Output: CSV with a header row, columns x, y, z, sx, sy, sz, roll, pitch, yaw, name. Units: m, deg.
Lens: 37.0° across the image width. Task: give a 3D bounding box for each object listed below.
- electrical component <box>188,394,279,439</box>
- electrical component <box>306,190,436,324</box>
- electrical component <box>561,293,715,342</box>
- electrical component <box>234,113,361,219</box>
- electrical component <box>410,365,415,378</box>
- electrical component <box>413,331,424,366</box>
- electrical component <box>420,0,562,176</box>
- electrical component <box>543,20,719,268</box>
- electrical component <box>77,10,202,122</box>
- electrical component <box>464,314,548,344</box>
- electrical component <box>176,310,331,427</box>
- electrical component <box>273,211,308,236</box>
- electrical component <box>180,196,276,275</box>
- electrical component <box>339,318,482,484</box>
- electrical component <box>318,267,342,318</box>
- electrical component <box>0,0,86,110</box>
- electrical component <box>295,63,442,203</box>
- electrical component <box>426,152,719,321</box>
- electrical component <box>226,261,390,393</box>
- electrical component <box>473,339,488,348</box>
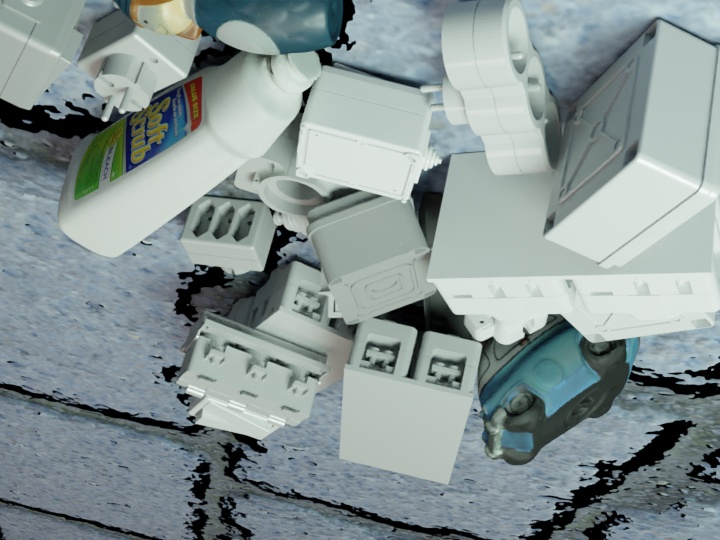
x,y,z,sx,sy,sz,roll,pitch,yaw,name
-0.122,0.122,1.039,0.096,0.061,0.062,23,151,-16,electrical component
0.009,-0.012,0.793,0.078,0.057,0.113,-20,160,0,electrical component
0.201,0.003,0.821,0.109,0.056,0.109,-12,142,39,electrical component
-0.042,-0.075,0.785,0.089,0.055,0.050,17,151,-6,electrical component
0.041,0.098,1.062,0.045,0.055,0.045,11,151,6,electrical component
0.063,0.078,1.030,0.078,0.040,0.040,21,151,-13,electrical component
0.075,-0.110,0.675,0.074,0.052,0.138,-1,148,25,electrical component
0.166,-0.073,0.646,0.056,0.108,0.108,23,150,-11,electrical component
-0.152,-0.131,0.711,0.066,0.076,0.047,-14,141,40,electrical component
0.124,0.019,0.874,0.078,0.058,0.057,-25,150,-14,electrical component
-0.099,0.092,0.974,0.121,0.063,0.079,23,150,-16,electrical component
-0.034,-0.045,0.853,0.078,0.040,0.040,-4,147,30,electrical component
-0.108,-0.022,0.919,0.066,0.047,0.076,7,151,13,electrical component
0.042,0.115,0.950,0.105,0.060,0.186,13,148,5,electrical component
0.000,0.000,0.891,0.042,0.081,0.064,-4,170,30,electrical component
-0.217,-0.157,0.708,0.061,0.061,0.096,26,149,-21,electrical component
0.010,-0.093,0.726,0.096,0.061,0.061,14,152,0,electrical component
0.151,-0.026,0.739,0.186,0.105,0.060,-2,148,26,electrical component
-0.061,0.061,1.034,0.105,0.060,0.186,25,150,-19,electrical component
0.116,0.069,0.992,0.040,0.040,0.078,-15,140,42,electrical component
